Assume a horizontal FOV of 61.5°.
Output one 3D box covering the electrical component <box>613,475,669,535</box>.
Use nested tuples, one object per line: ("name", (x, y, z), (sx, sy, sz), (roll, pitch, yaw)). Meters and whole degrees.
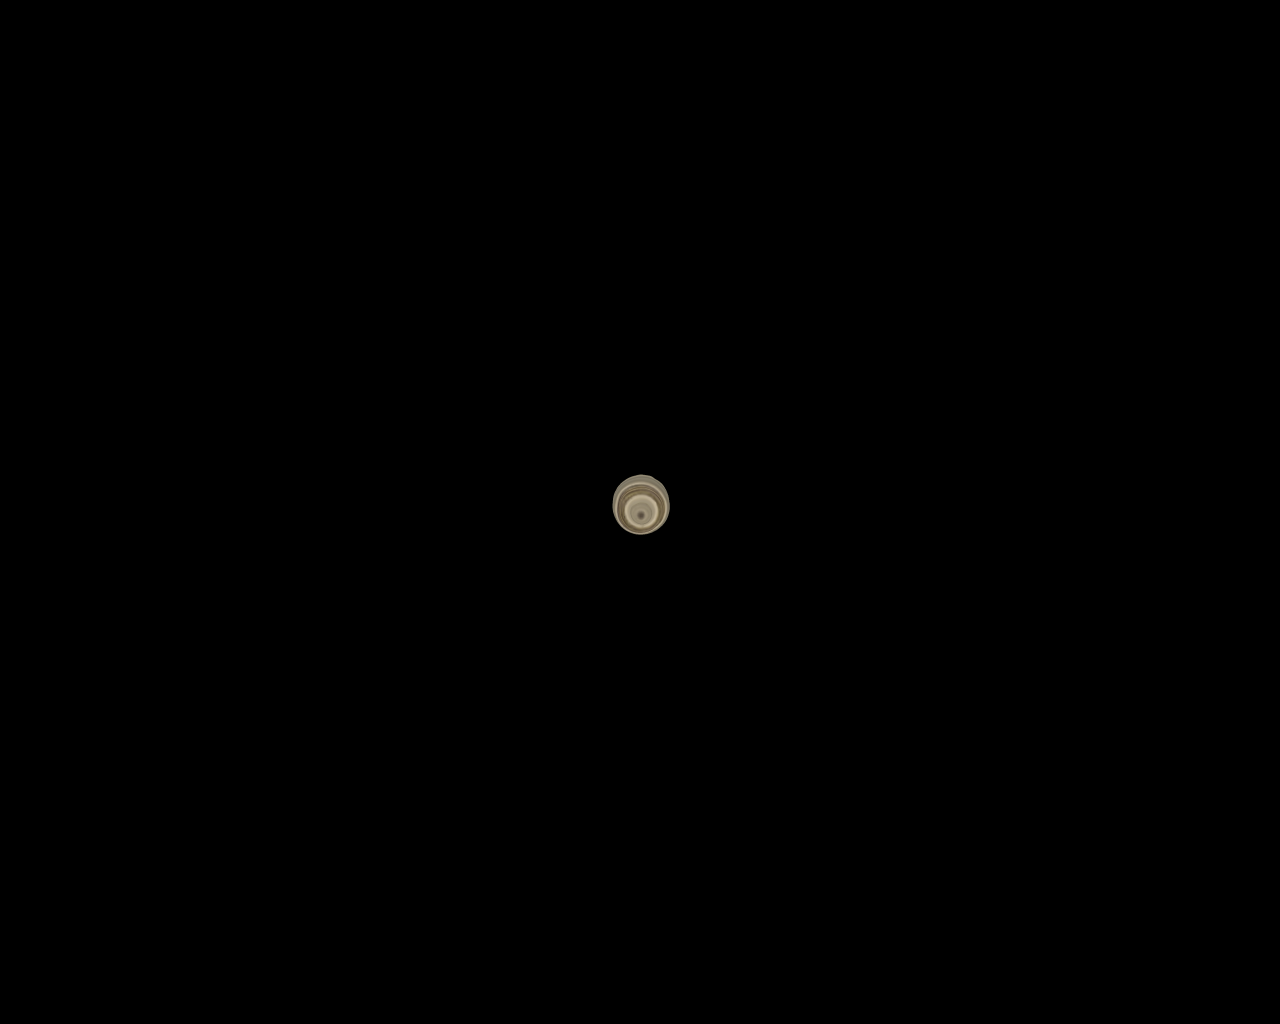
("electrical component", (0.001, -0.003, 0.650), (0.035, 0.035, 0.061), (0, 9, 0))
